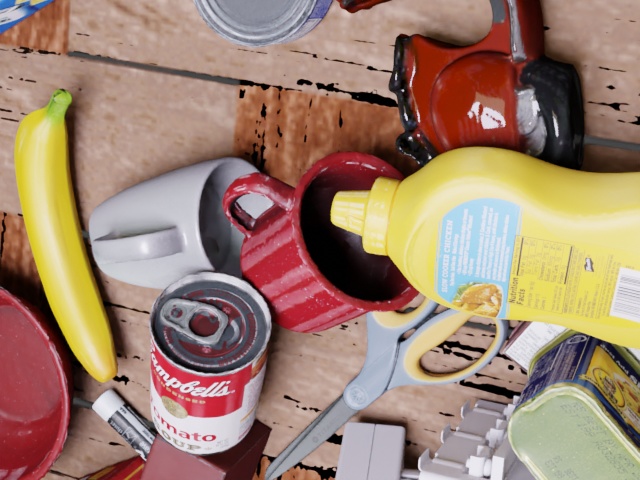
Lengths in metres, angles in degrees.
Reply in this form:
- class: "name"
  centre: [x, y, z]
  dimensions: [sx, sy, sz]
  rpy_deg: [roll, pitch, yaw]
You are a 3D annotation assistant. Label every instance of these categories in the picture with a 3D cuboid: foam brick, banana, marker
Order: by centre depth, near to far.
- class: "foam brick"
  centre: [-0.075, 0.145, 0.695]
  dimensions: [0.053, 0.078, 0.051]
  rpy_deg: [27, 109, 14]
- class: "banana"
  centre: [-0.173, -0.002, 0.712]
  dimensions: [0.070, 0.037, 0.198]
  rpy_deg: [22, 123, 60]
- class: "marker"
  centre: [-0.110, 0.152, 0.743]
  dimensions: [0.121, 0.020, 0.020]
  rpy_deg: [43, 113, 7]

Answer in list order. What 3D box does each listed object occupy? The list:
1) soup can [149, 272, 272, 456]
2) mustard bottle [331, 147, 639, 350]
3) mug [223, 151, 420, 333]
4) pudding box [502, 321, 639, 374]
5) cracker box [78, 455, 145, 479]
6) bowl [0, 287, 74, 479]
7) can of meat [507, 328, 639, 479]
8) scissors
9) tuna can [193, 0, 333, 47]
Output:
- class: "soup can"
  centre: [-0.067, 0.075, 0.630]
  dimensions: [0.068, 0.068, 0.102]
  rpy_deg: [29, 144, 13]
- class: "mustard bottle"
  centre: [0.099, 0.000, 0.544]
  dimensions: [0.192, 0.058, 0.096]
  rpy_deg: [10, 135, 13]
- class: "mug"
  centre: [-0.004, 0.001, 0.612]
  dimensions: [0.117, 0.093, 0.082]
  rpy_deg: [30, 150, -19]
- class: "pudding box"
  centre: [0.172, 0.049, 0.598]
  dimensions: [0.090, 0.039, 0.114]
  rpy_deg: [40, 115, 6]
- class: "cracker box"
  centre: [-0.129, 0.272, 0.698]
  dimensions: [0.072, 0.164, 0.214]
  rpy_deg: [-24, 93, 22]
- class: "bowl"
  centre: [-0.232, 0.096, 0.758]
  dimensions: [0.162, 0.055, 0.162]
  rpy_deg: [5, 104, 20]
- class: "can of meat"
  centre: [0.148, 0.104, 0.553]
  dimensions: [0.102, 0.083, 0.058]
  rpy_deg: [48, 116, 3]
- class: "scissors"
  centre: [0.022, 0.077, 0.675]
  dimensions: [0.202, 0.016, 0.096]
  rpy_deg: [-29, 89, 24]
- class: "tuna can"
  centre: [-0.033, -0.158, 0.633]
  dimensions: [0.086, 0.033, 0.086]
  rpy_deg: [5, 104, 21]
